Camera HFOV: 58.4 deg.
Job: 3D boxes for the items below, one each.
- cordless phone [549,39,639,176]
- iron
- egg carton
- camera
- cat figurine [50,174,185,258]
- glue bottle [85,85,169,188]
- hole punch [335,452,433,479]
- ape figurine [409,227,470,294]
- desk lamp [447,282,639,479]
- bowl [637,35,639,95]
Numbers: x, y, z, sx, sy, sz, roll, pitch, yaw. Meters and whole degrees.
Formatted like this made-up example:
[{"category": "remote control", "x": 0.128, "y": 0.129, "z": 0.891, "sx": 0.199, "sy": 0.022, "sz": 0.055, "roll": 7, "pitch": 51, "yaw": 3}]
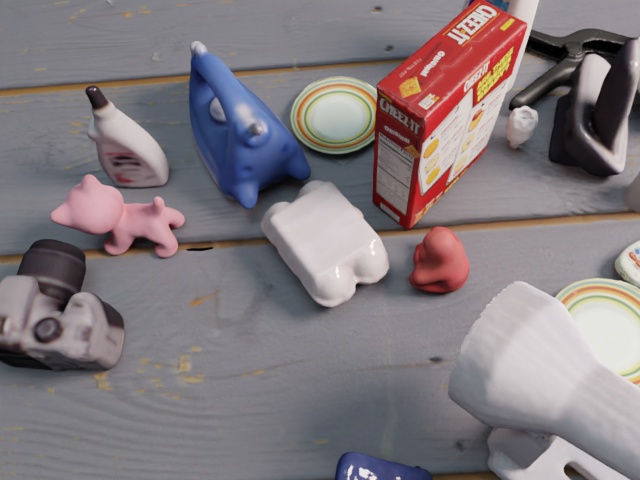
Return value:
[{"category": "cordless phone", "x": 0.343, "y": -0.178, "z": 0.672, "sx": 0.094, "sy": 0.185, "sz": 0.147, "roll": 10, "pitch": 63, "yaw": 9}, {"category": "iron", "x": -0.118, "y": -0.171, "z": 0.724, "sx": 0.119, "sy": 0.141, "sz": 0.257, "roll": -30, "pitch": 64, "yaw": -11}, {"category": "egg carton", "x": 0.006, "y": 0.002, "z": 0.665, "sx": 0.107, "sy": 0.069, "sz": 0.150, "roll": -34, "pitch": 65, "yaw": -13}, {"category": "camera", "x": -0.296, "y": 0.067, "z": 0.633, "sx": 0.143, "sy": 0.101, "sz": 0.137, "roll": 2, "pitch": 62, "yaw": 5}, {"category": "cat figurine", "x": -0.237, "y": -0.033, "z": 0.672, "sx": 0.127, "sy": 0.118, "sz": 0.067, "roll": -1, "pitch": 62, "yaw": 3}, {"category": "glue bottle", "x": -0.242, "y": -0.123, "z": 0.689, "sx": 0.078, "sy": 0.173, "sz": 0.037, "roll": -5, "pitch": 62, "yaw": 2}, {"category": "hole punch", "x": 0.056, "y": 0.253, "z": 0.518, "sx": 0.101, "sy": 0.091, "sz": 0.108, "roll": 7, "pitch": 63, "yaw": 7}, {"category": "ape figurine", "x": 0.131, "y": 0.017, "z": 0.636, "sx": 0.078, "sy": 0.092, "sz": 0.076, "roll": -41, "pitch": 67, "yaw": -16}, {"category": "desk lamp", "x": 0.208, "y": 0.153, "z": 0.491, "sx": 0.202, "sy": 0.214, "sz": 0.118, "roll": 38, "pitch": 71, "yaw": 21}, {"category": "bowl", "x": 0.480, "y": -0.208, "z": 0.742, "sx": 0.167, "sy": 0.075, "sz": 0.167, "roll": -1, "pitch": 62, "yaw": 3}]
